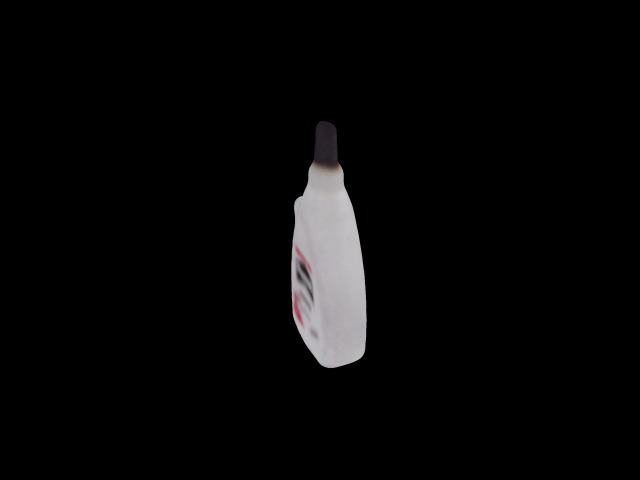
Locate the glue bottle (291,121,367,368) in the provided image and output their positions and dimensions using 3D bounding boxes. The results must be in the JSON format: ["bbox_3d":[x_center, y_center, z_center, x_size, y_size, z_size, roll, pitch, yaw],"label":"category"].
[{"bbox_3d":[0.004,0.001,0.400,0.037,0.173,0.078,-13,32,-22],"label":"glue bottle"}]
